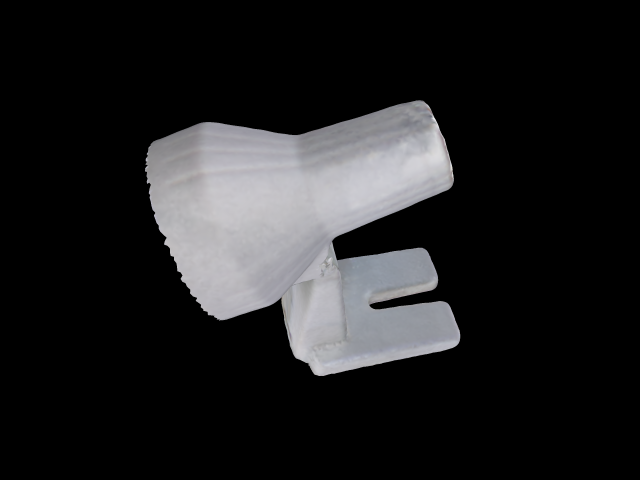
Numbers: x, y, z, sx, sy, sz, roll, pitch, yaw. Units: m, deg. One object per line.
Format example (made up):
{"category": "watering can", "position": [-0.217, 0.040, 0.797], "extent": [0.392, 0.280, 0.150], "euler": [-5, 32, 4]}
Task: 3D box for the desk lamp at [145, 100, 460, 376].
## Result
{"category": "desk lamp", "position": [0.004, 0.001, 0.400], "extent": [0.203, 0.214, 0.117], "euler": [-10, 53, -7]}
